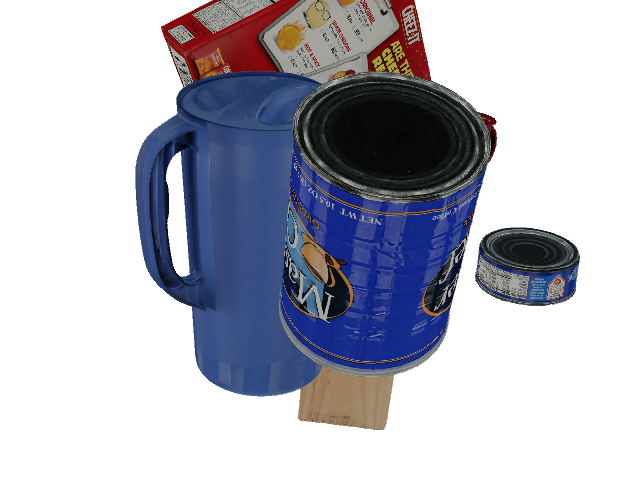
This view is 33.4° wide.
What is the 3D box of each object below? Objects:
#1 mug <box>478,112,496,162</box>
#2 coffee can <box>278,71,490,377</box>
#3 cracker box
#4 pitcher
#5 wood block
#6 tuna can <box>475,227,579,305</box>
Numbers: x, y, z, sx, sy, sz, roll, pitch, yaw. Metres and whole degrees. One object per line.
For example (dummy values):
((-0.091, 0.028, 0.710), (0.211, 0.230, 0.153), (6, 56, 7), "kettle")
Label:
((0.158, -0.104, 1.225), (0.117, 0.081, 0.093), (-11, 25, -40), "mug")
((0.031, -0.007, 0.593), (0.102, 0.103, 0.140), (3, -45, -3), "coffee can")
((-0.017, -0.159, 0.953), (0.213, 0.164, 0.072), (-30, 43, -12), "cracker box")
((-0.054, -0.001, 0.834), (0.149, 0.243, 0.145), (6, 26, 5), "pitcher")
((0.033, 0.070, 1.038), (0.090, 0.206, 0.090), (7, 26, 0), "wood block")
((0.176, 0.021, 0.907), (0.086, 0.034, 0.086), (2, 26, -1), "tuna can")
